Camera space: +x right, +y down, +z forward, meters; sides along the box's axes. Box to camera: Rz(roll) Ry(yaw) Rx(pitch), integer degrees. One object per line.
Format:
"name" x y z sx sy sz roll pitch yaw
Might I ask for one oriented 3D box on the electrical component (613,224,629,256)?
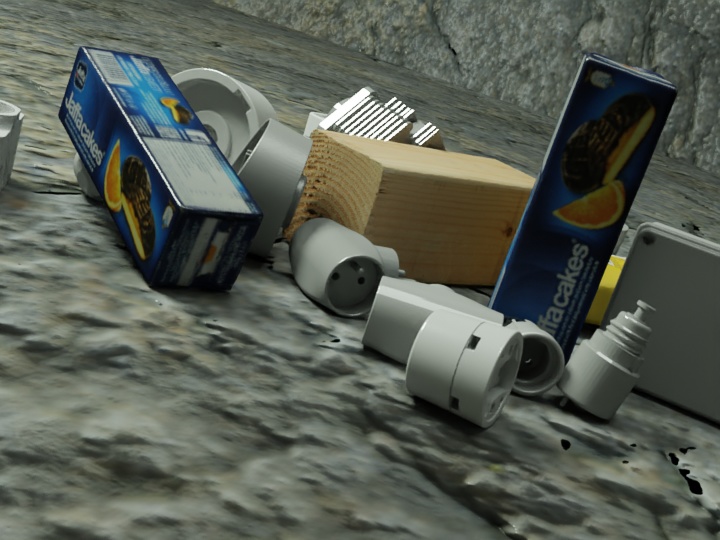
"electrical component" 0.189 -0.029 1.006 0.108 0.060 0.108 16 15 -4

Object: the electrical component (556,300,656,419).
"electrical component" 0.152 0.054 0.651 0.040 0.078 0.040 31 10 -6

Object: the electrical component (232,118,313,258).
"electrical component" -0.074 -0.058 0.758 0.064 0.099 0.099 22 14 -6

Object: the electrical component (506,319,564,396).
"electrical component" 0.102 0.052 0.665 0.040 0.040 0.046 16 10 -5

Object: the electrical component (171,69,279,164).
"electrical component" -0.113 -0.101 0.851 0.108 0.108 0.060 23 10 20

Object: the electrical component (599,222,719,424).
"electrical component" 0.226 0.035 0.729 0.109 0.108 0.056 23 14 20

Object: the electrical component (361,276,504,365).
"electrical component" 0.046 0.031 0.666 0.077 0.043 0.079 18 15 2

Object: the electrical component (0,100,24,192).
"electrical component" -0.260 -0.085 0.721 0.050 0.055 0.089 14 15 -13

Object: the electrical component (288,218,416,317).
"electrical component" 0.000 0.000 0.728 0.079 0.043 0.077 10 17 -26

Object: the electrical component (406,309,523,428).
"electrical component" 0.056 0.052 0.587 0.047 0.055 0.055 19 15 22

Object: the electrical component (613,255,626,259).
"electrical component" 0.249 0.012 0.960 0.077 0.043 0.079 15 15 -9

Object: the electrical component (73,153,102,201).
"electrical component" -0.190 -0.077 0.794 0.043 0.043 0.062 10 15 -25

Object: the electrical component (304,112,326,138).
"electrical component" -0.014 -0.125 1.129 0.095 0.059 0.054 3 20 -42
